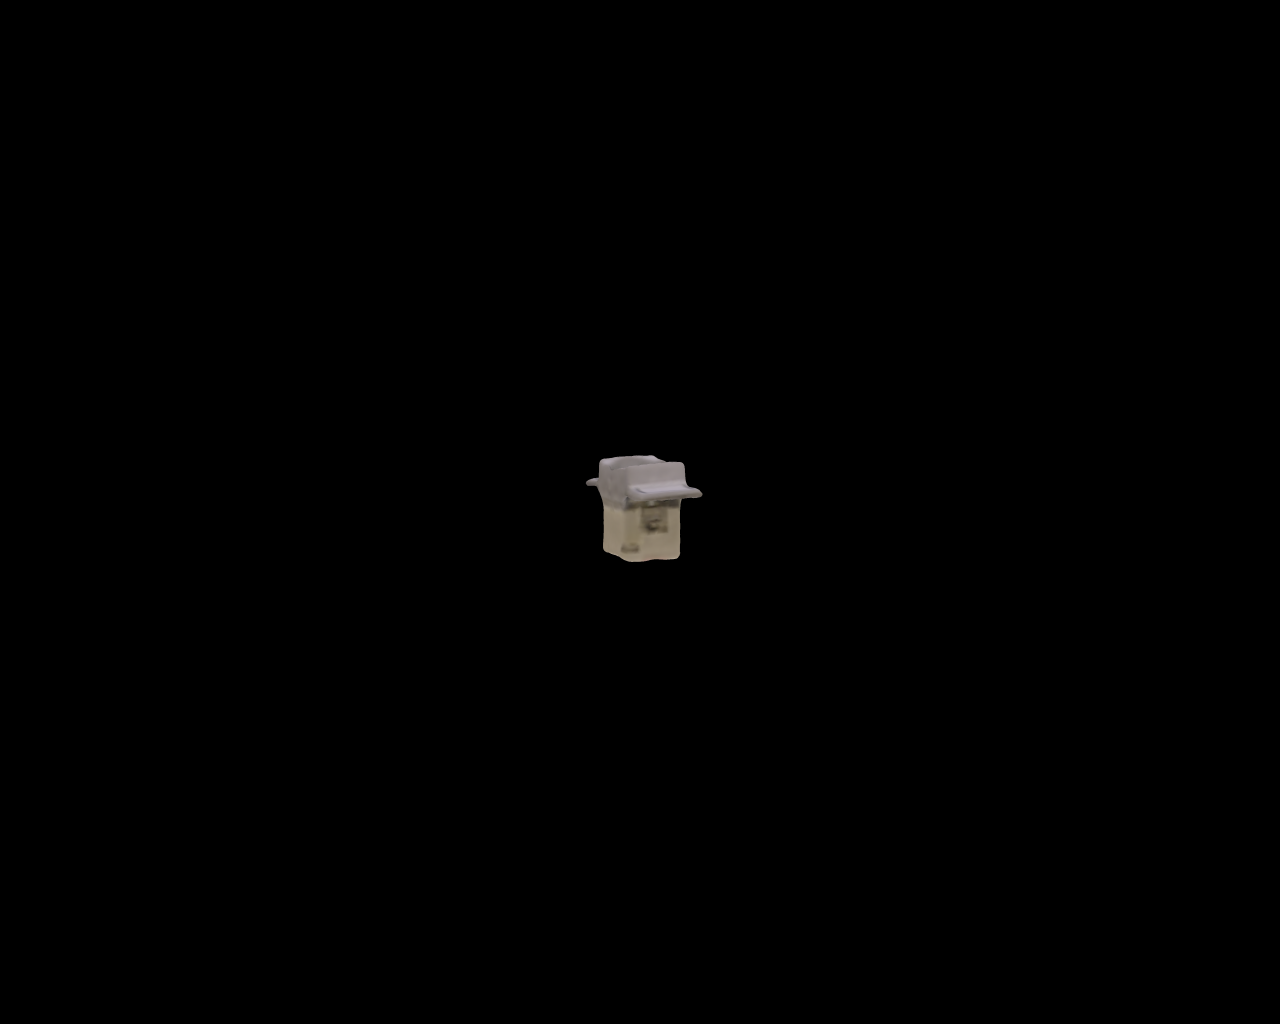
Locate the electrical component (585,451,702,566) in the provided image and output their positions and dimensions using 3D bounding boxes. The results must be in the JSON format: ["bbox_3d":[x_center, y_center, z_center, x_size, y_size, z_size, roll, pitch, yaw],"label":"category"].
[{"bbox_3d":[0.001,-0.003,0.650,0.042,0.063,0.081,-4,10,-23],"label":"electrical component"}]
